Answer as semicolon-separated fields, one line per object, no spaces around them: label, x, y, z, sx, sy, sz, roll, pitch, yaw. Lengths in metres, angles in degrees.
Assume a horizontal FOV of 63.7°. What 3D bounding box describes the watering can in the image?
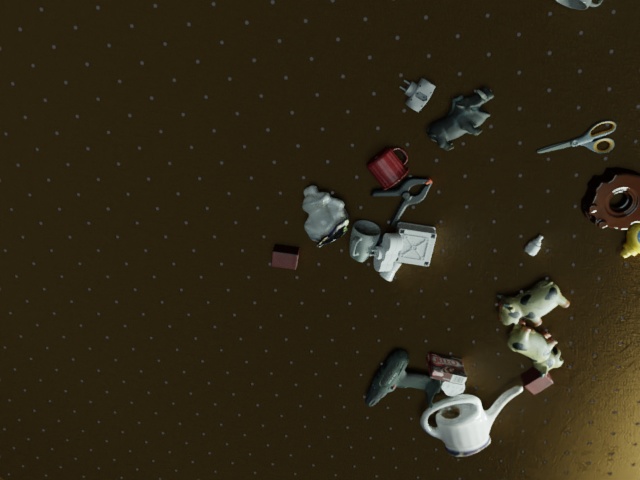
watering can;0.509;0.594;1.696;0.347;0.106;0.221;-16;113;9

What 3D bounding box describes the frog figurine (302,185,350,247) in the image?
frog figurine;0.004;-0.074;1.462;0.135;0.123;0.161;-46;68;28
